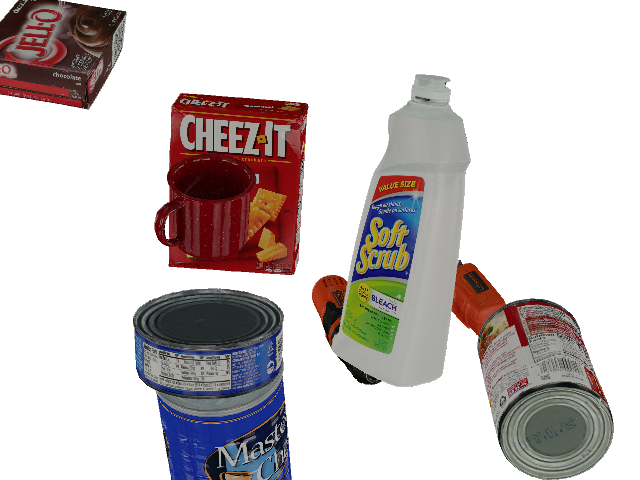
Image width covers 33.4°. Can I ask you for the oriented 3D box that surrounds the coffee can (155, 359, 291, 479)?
[{"bbox_3d":[-0.077,0.155,0.871,0.103,0.140,0.103,-2,34,1],"label":"coffee can"}]

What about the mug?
[{"bbox_3d":[-0.125,-0.029,1.128,0.093,0.081,0.117,33,44,32],"label":"mug"}]

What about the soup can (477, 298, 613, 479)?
[{"bbox_3d":[0.136,0.089,0.654,0.068,0.068,0.102,0,25,1],"label":"soup can"}]

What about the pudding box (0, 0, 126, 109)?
[{"bbox_3d":[-0.212,-0.152,0.851,0.090,0.039,0.113,10,35,0],"label":"pudding box"}]

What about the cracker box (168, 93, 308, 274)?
[{"bbox_3d":[-0.105,-0.068,1.338,0.164,0.214,0.072,5,22,2],"label":"cracker box"}]

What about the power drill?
[{"bbox_3d":[0.096,0.083,1.126,0.187,0.057,0.184,-6,28,-13],"label":"power drill"}]

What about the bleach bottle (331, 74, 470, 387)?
[{"bbox_3d":[0.071,-0.012,0.884,0.067,0.251,0.103,-8,21,-38],"label":"bleach bottle"}]

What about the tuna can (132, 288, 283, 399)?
[{"bbox_3d":[-0.064,0.058,0.613,0.086,0.034,0.086,1,18,0],"label":"tuna can"}]
